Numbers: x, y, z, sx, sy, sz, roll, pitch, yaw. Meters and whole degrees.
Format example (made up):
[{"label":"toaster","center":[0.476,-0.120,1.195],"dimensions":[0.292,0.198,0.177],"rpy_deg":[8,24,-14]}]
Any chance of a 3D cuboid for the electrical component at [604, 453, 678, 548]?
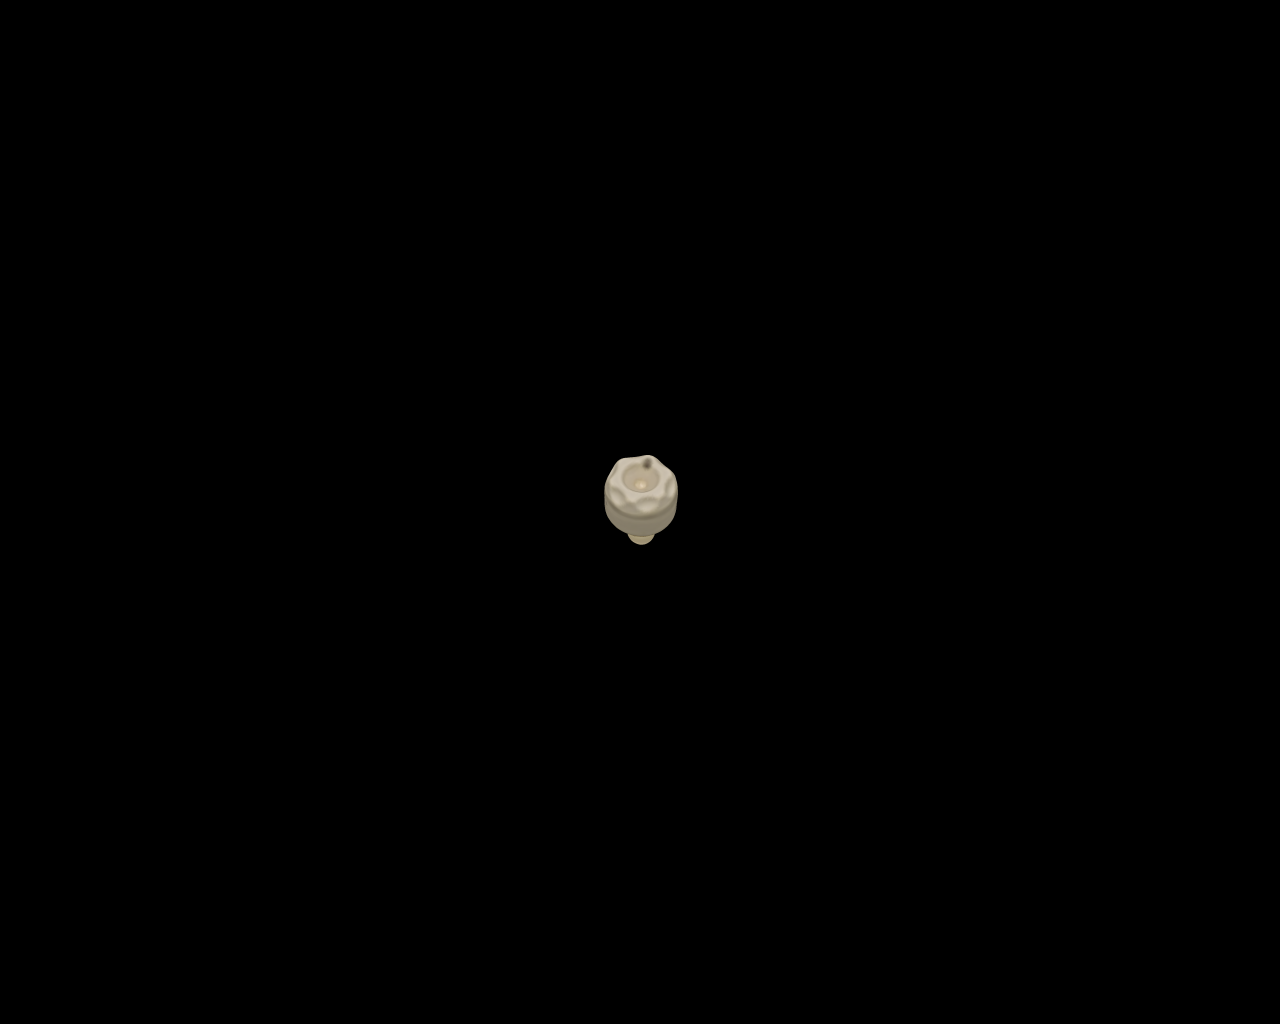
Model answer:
[{"label":"electrical component","center":[0.001,-0.003,0.650],"dimensions":[0.043,0.043,0.062],"rpy_deg":[0,-37,0]}]
